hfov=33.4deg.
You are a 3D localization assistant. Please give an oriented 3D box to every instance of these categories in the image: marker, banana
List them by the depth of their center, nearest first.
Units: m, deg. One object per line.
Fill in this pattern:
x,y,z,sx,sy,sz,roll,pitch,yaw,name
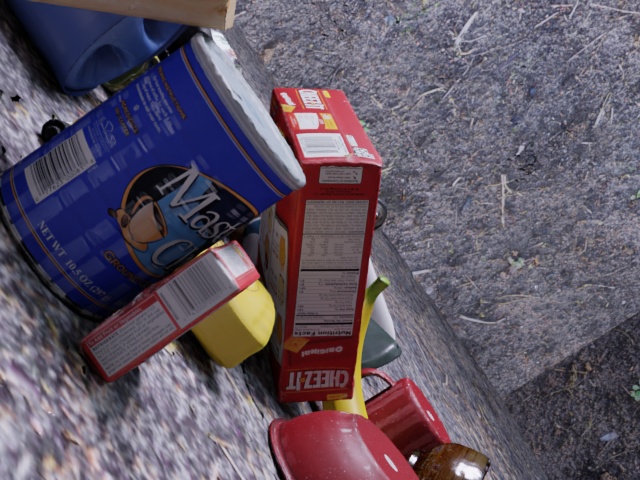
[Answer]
-0.171,-0.075,0.762,0.020,0.020,0.121,56,7,0,marker
0.029,0.130,0.946,0.037,0.070,0.198,16,64,-35,banana

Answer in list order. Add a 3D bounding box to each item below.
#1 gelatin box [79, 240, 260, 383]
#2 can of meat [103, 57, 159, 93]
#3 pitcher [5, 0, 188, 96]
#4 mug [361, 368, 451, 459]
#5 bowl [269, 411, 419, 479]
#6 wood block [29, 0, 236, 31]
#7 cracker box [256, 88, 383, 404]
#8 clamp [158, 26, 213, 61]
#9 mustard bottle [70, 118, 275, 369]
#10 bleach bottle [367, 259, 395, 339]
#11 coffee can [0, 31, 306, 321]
-0.080,0.037,0.578,0.030,0.089,0.073,55,7,1,gelatin box
-0.173,-0.163,1.018,0.083,0.057,0.102,43,15,-54,can of meat
-0.208,-0.248,0.828,0.243,0.149,0.145,53,17,2,pitcher
0.062,0.172,0.991,0.117,0.081,0.093,56,7,-1,mug
0.034,0.182,0.790,0.162,0.055,0.162,49,8,-10,bowl
-0.147,-0.179,0.601,0.091,0.206,0.090,-96,-165,-77,wood block
-0.006,0.001,0.882,0.164,0.072,0.214,-111,-157,-61,cracker box
-0.104,-0.150,0.923,0.165,0.036,0.210,-25,-95,65,clamp
-0.106,-0.005,0.727,0.191,0.058,0.096,53,9,-24,mustard bottle
0.030,0.020,1.244,0.103,0.068,0.251,-116,-173,-49,bleach bottle
-0.093,-0.035,0.599,0.103,0.140,0.103,55,7,-10,coffee can
